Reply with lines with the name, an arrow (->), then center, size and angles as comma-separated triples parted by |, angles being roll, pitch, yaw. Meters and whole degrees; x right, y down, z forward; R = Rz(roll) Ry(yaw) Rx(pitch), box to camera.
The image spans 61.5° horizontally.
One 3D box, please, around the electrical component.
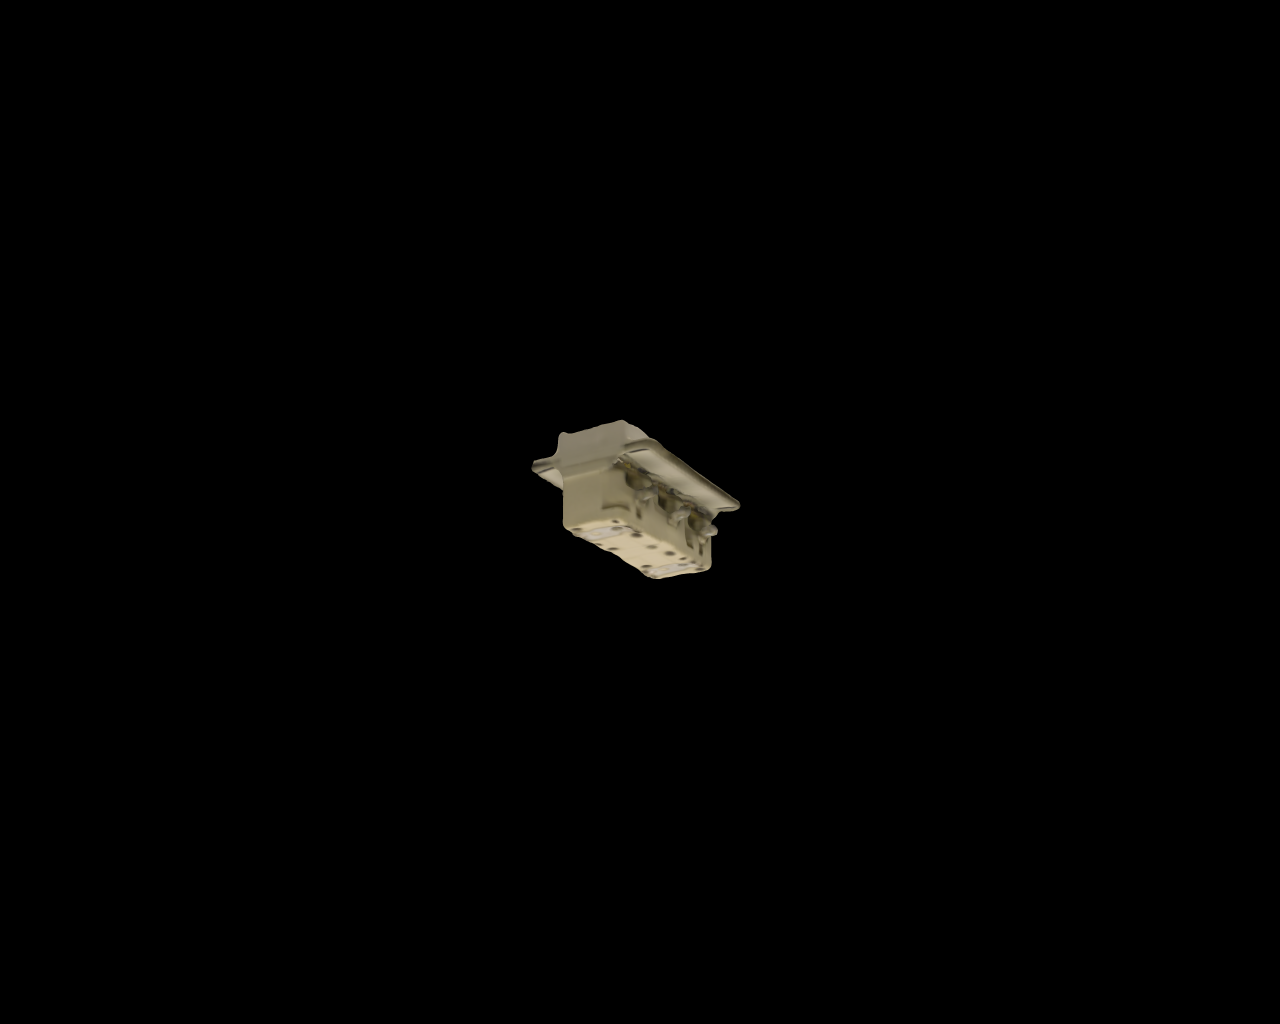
electrical component -> 0.001, -0.003, 0.650 | 0.078, 0.063, 0.121 | -10, -22, 26
